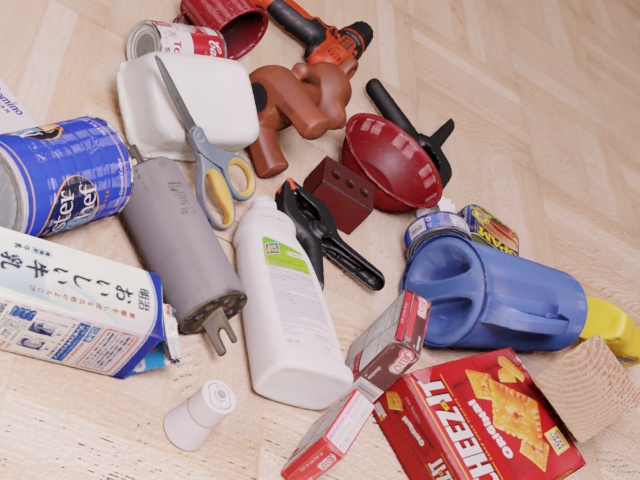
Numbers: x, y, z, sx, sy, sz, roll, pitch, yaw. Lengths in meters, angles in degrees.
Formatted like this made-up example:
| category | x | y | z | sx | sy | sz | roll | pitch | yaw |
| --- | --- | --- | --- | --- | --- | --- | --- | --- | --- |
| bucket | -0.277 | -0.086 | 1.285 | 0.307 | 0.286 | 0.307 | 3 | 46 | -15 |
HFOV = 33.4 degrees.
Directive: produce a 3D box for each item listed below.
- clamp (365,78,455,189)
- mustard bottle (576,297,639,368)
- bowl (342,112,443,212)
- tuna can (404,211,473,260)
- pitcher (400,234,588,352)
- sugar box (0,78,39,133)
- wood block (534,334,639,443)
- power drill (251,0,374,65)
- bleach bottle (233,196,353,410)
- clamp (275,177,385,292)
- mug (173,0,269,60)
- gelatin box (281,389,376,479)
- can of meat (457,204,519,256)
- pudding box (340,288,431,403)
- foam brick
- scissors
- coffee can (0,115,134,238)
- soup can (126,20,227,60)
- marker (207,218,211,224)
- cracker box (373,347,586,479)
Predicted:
| category | x | y | z | sx | sy | sz | roll | pitch | yaw |
| --- | --- | --- | --- | --- | --- | --- | --- | --- | --- |
| clamp | 0.135 | -0.140 | 1.529 | 0.164 | 0.036 | 0.210 | 27 | 39 | -23 |
| mustard bottle | 0.397 | 0.134 | 1.455 | 0.191 | 0.096 | 0.058 | 35 | 69 | -52 |
| bowl | 0.083 | -0.091 | 1.408 | 0.162 | 0.055 | 0.162 | 28 | 38 | -24 |
| tuna can | 0.150 | 0.004 | 1.352 | 0.086 | 0.086 | 0.034 | 23 | 38 | -28 |
| pitcher | 0.230 | 0.079 | 1.314 | 0.242 | 0.145 | 0.149 | 12 | 52 | -42 |
| sugar box | -0.353 | -0.105 | 0.991 | 0.093 | 0.048 | 0.175 | 50 | 32 | 8 |
| wood block | 0.322 | 0.178 | 1.269 | 0.091 | 0.090 | 0.206 | 56 | 8 | 15 |
| power drill | -0.013 | -0.326 | 1.552 | 0.187 | 0.057 | 0.184 | 43 | 35 | -3 |
| bleach bottle | -0.038 | 0.054 | 1.133 | 0.102 | 0.068 | 0.251 | 20 | 39 | -32 |
| clamp | -0.008 | 0.002 | 1.236 | 0.171 | 0.039 | 0.120 | 50 | 30 | 19 |
| mug | -0.136 | -0.282 | 1.369 | 0.117 | 0.093 | 0.081 | -31 | 69 | -19 |
| gelatin box | 0.008 | 0.192 | 1.024 | 0.030 | 0.073 | 0.089 | 44 | 34 | -2 |
| can of meat | 0.224 | 0.009 | 1.449 | 0.102 | 0.058 | 0.084 | 36 | 32 | -13 |
| pudding box | 0.068 | 0.117 | 1.127 | 0.039 | 0.114 | 0.090 | 36 | 36 | -10 |
| foam brick | 0.022 | -0.054 | 1.313 | 0.078 | 0.051 | 0.053 | 31 | 37 | -20 |
| scissors | -0.120 | -0.112 | 1.163 | 0.096 | 0.016 | 0.202 | -29 | 110 | -47 |
| coffee can | -0.256 | -0.054 | 0.984 | 0.103 | 0.103 | 0.140 | 52 | 35 | 10 |
| soup can | -0.171 | -0.225 | 1.277 | 0.102 | 0.069 | 0.068 | -3 | 56 | -46 |
| marker | -0.114 | 0.025 | 1.121 | 0.020 | 0.020 | 0.121 | 13 | 45 | -37 |
| cracker box | 0.176 | 0.213 | 1.175 | 0.213 | 0.072 | 0.164 | -5 | 57 | -47 |
